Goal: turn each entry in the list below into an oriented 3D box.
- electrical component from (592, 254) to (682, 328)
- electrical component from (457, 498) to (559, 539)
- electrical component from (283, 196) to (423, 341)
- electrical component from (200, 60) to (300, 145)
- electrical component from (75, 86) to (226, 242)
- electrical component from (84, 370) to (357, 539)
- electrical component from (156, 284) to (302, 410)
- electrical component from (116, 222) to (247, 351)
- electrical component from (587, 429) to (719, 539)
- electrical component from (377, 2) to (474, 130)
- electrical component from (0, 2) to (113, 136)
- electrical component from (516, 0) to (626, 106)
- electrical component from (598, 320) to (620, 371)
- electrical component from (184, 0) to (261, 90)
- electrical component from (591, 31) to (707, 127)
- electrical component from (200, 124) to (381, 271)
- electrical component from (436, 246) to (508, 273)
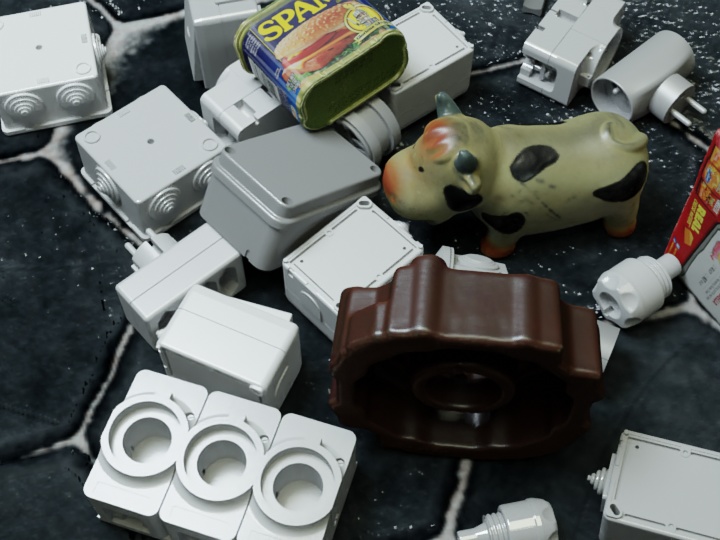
[{"bbox_3d":[0.202,0.010,0.769,0.062,0.043,0.043,-30,64,-19],"label":"electrical component"},{"bbox_3d":[0.092,0.165,0.680,0.061,0.035,0.035,-10,59,-4],"label":"electrical component"},{"bbox_3d":[0.000,0.000,0.763,0.096,0.061,0.062,-39,67,-21],"label":"electrical component"},{"bbox_3d":[-0.077,-0.133,0.849,0.089,0.050,0.056,-37,66,-21],"label":"electrical component"},{"bbox_3d":[-0.157,-0.084,0.821,0.100,0.048,0.100,-36,65,-22],"label":"electrical component"},{"bbox_3d":[-0.086,0.131,0.684,0.150,0.061,0.089,15,60,9],"label":"electrical component"},{"bbox_3d":[-0.091,0.052,0.731,0.096,0.061,0.061,21,61,12],"label":"electrical component"},{"bbox_3d":[-0.138,0.000,0.771,0.083,0.047,0.076,-37,65,-21],"label":"electrical component"},{"bbox_3d":[0.192,0.147,0.680,0.096,0.061,0.061,12,60,16],"label":"electrical component"},{"bbox_3d":[0.045,-0.162,0.861,0.096,0.061,0.061,-32,64,-18],"label":"electrical component"},{"bbox_3d":[-0.253,-0.164,0.868,0.100,0.048,0.099,-12,60,-7],"label":"electrical component"},{"bbox_3d":[0.177,-0.185,0.882,0.056,0.050,0.089,30,63,17],"label":"electrical component"},{"bbox_3d":[0.134,0.046,0.747,0.081,0.043,0.043,22,61,12],"label":"electrical component"},{"bbox_3d":[-0.112,-0.199,0.862,0.061,0.096,0.061,-11,60,-7],"label":"electrical component"},{"bbox_3d":[0.241,-0.144,0.862,0.077,0.043,0.079,-37,66,-20],"label":"electrical component"},{"bbox_3d":[-0.048,-0.057,0.774,0.078,0.057,0.113,42,40,22],"label":"electrical component"},{"bbox_3d":[0.069,0.026,0.738,0.051,0.080,0.080,11,59,0],"label":"electrical component"}]
